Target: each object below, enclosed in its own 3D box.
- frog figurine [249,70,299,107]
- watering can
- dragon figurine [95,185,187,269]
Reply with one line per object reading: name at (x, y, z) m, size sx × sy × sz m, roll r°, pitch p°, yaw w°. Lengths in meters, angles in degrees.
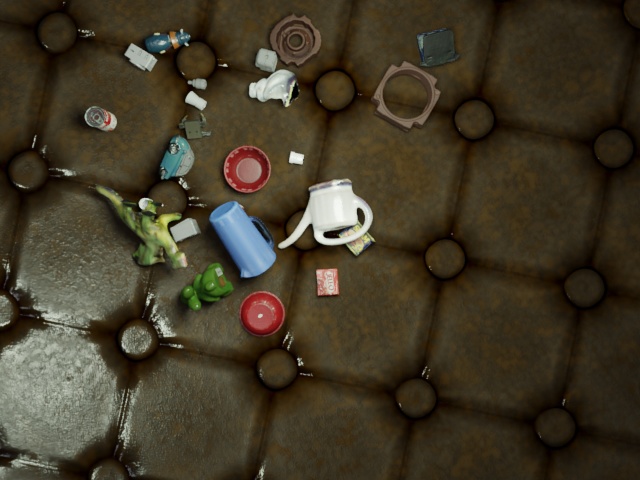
frog figurine at (-0.160, -0.527, 1.755) m, size 0.160 × 0.120 × 0.140 m, roll 19°, pitch 58°, yaw 8°
watering can at (0.005, -0.088, 1.751) m, size 0.346 × 0.103 × 0.226 m, roll -10°, pitch 81°, yaw 18°
dragon figurine at (-0.602, -0.018, 1.738) m, size 0.412 × 0.124 × 0.238 m, roll 23°, pitch 115°, yaw 19°
